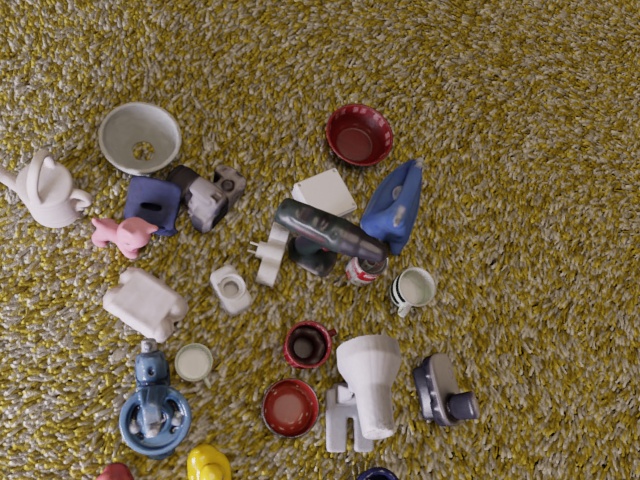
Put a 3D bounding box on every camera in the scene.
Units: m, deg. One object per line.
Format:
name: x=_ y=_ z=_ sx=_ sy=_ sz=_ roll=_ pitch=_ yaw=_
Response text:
camera: x=-0.245 y=-0.111 z=1.202 sx=0.137 sy=0.100 sz=0.143 roll=38 pitch=68 yaw=2

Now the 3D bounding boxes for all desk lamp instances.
desk lamp: x=0.084 y=0.294 z=1.079 sx=0.118 sy=0.213 sz=0.203 roll=3 pitch=71 yaw=-12

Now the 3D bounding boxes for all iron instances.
iron: x=0.186 y=-0.104 z=1.278 sx=0.118 sy=0.141 sz=0.258 roll=25 pitch=68 yaw=-3

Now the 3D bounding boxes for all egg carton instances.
egg carton: x=-0.337 y=0.125 z=1.116 sx=0.150 sy=0.069 sz=0.107 roll=33 pitch=67 yaw=0

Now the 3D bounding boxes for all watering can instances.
watering can: x=-0.525 y=-0.101 z=1.082 sx=0.173 sy=0.194 sz=0.101 roll=-7 pitch=73 yaw=-15

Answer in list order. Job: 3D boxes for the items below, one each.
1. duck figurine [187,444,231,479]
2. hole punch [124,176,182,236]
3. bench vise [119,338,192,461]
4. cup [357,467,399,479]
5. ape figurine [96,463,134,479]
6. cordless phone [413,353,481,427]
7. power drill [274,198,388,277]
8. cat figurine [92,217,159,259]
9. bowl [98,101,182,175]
duck figurine: x=-0.199 y=0.422 z=1.038 sx=0.078 sy=0.086 sz=0.104 roll=-28 pitch=80 yaw=-20
hole punch: x=-0.338 y=-0.068 z=1.170 sx=0.109 sy=0.091 sz=0.101 roll=12 pitch=69 yaw=-9
bench vise: x=-0.300 y=0.277 z=0.991 sx=0.122 sy=0.219 sz=0.207 roll=-25 pitch=78 yaw=-19
cup: x=0.097 y=0.489 z=1.079 sx=0.092 sy=0.095 sz=0.118 roll=20 pitch=68 yaw=-5
ape figurine: x=-0.359 y=0.429 z=0.995 sx=0.078 sy=0.092 sz=0.076 roll=18 pitch=68 yaw=-6
cordless phone: x=0.265 y=0.293 z=1.137 sx=0.094 sy=0.185 sz=0.147 roll=-11 pitch=74 yaw=-16
power drill: x=0.011 y=0.004 z=1.164 sx=0.229 sy=0.208 sz=0.076 roll=28 pitch=68 yaw=-2
cat figurine: x=-0.386 y=-0.016 z=1.127 sx=0.128 sy=0.117 sz=0.067 roll=19 pitch=68 yaw=-6
bowl: x=-0.378 y=-0.203 z=1.216 sx=0.167 sy=0.074 sz=0.167 roll=4 pitch=71 yaw=-12
